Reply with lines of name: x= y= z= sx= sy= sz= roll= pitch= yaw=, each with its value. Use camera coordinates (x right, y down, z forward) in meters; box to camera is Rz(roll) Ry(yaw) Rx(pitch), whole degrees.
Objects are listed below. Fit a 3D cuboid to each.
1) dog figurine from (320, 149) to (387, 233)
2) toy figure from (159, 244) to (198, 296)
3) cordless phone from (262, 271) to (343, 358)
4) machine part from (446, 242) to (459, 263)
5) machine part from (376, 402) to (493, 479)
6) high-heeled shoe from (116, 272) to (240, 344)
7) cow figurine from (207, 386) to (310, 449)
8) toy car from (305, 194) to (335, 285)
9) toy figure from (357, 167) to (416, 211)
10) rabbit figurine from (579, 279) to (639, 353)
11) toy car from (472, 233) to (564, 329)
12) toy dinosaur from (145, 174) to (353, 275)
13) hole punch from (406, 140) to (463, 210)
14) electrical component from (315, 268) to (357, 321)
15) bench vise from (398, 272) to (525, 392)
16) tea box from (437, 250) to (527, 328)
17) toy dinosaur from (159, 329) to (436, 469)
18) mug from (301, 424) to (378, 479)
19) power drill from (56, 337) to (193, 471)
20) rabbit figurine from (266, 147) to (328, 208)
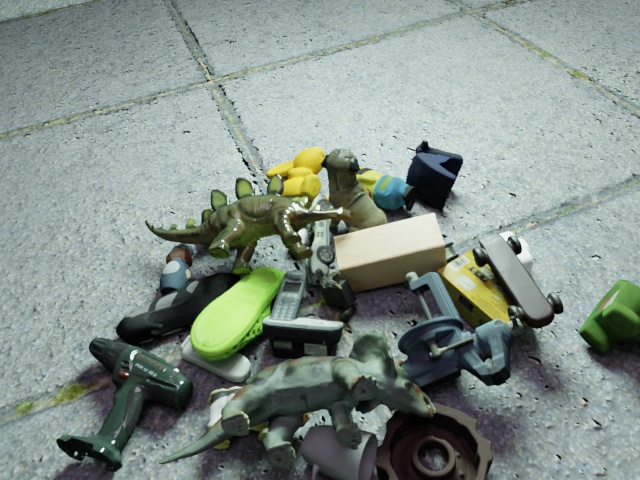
dog figurine: x=0.081 y=-0.090 z=1.160 sx=0.173 sy=0.190 sz=0.121 roll=26 pitch=53 yaw=26
toy figure: x=-0.303 y=0.057 z=1.153 sx=0.064 sy=0.057 sz=0.154 roll=12 pitch=42 yaw=-11
cordless phone: x=-0.023 y=0.133 z=1.028 sx=0.147 sy=0.088 sz=0.184 roll=3 pitch=41 yaw=10
machine part: x=0.231 y=0.012 z=1.150 sx=0.084 sy=0.039 sz=0.139 roll=-31 pitch=51 yaw=-12
machine part: x=0.173 y=0.335 z=0.819 sx=0.179 sy=0.056 sz=0.179 roll=-4 pitch=44 yaw=3
high-heeled shoe: x=-0.285 y=0.134 z=1.086 sx=0.145 sy=0.086 sz=0.249 roll=-10 pitch=14 yaw=43
cow figurine: x=-0.103 y=0.282 z=0.899 sx=0.167 sy=0.068 sz=0.098 roll=-8 pitch=39 yaw=-4
toy car: x=-0.002 y=-0.003 z=1.135 sx=0.056 sy=0.073 sz=0.202 roll=4 pitch=61 yaw=-10
toy figure: x=0.141 y=-0.119 z=1.261 sx=0.180 sy=0.082 sz=0.089 roll=16 pitch=29 yaw=31
rabbit figurine: x=0.569 y=0.158 z=0.933 sx=0.170 sy=0.121 sz=0.159 roll=40 pitch=52 yaw=15
toy car: x=0.350 y=0.072 z=0.967 sx=0.089 sy=0.053 sz=0.202 roll=-21 pitch=51 yaw=-2
toy dinosaur: x=-0.164 y=-0.032 z=1.120 sx=0.472 sy=0.104 sz=0.199 roll=-8 pitch=51 yaw=10
hole punch: x=0.258 y=-0.143 z=1.241 sx=0.116 sy=0.142 sz=0.092 roll=17 pitch=53 yaw=7
electrical component: x=0.032 y=0.105 z=1.042 sx=0.078 sy=0.102 sz=0.045 roll=1 pitch=34 yaw=40
bench vise: x=0.222 y=0.144 z=0.930 sx=0.224 sy=0.128 sz=0.241 roll=-35 pitch=50 yaw=20
tea box: x=0.311 y=0.107 z=1.021 sx=0.098 sy=0.068 sz=0.170 roll=-27 pitch=50 yaw=-19
toy dinosaur: x=-0.029 y=0.234 z=0.819 sx=0.405 sy=0.131 sz=0.192 roll=-8 pitch=11 yaw=0
mug: x=0.022 y=0.336 z=0.825 sx=0.107 sy=0.080 sz=0.109 roll=7 pitch=48 yaw=28
power drill: x=-0.354 y=0.278 z=0.929 sx=0.232 sy=0.085 sz=0.207 roll=13 pitch=40 yaw=15
rabbit figurine: x=-0.040 y=-0.142 z=1.280 sx=0.163 sy=0.121 sz=0.173 roll=-1 pitch=61 yaw=37
